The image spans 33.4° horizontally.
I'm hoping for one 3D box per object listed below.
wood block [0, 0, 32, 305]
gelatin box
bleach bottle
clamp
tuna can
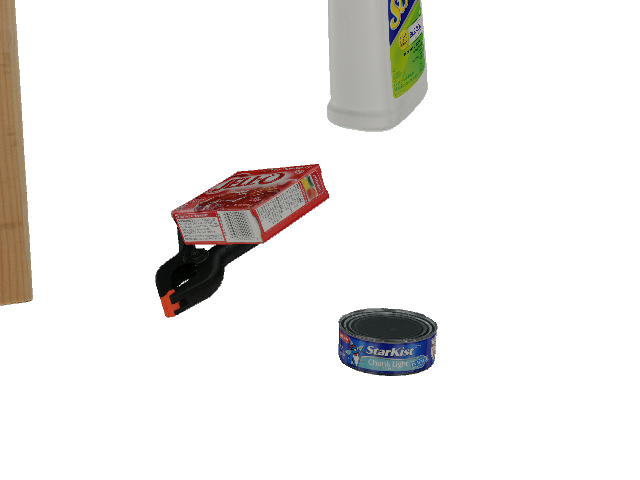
[{"bbox_3d":[-0.224,-0.069,0.616,0.090,0.206,0.090,-7,27,-23],"label":"wood block"},{"bbox_3d":[-0.050,-0.026,0.757,0.089,0.030,0.073,0,26,45],"label":"gelatin box"},{"bbox_3d":[0.040,-0.221,0.857,0.068,0.251,0.102,12,36,27],"label":"bleach bottle"},{"bbox_3d":[-0.131,0.024,1.241,0.120,0.039,0.171,-6,37,19],"label":"clamp"},{"bbox_3d":[0.058,0.088,0.928,0.086,0.034,0.086,1,14,-1],"label":"tuna can"}]
